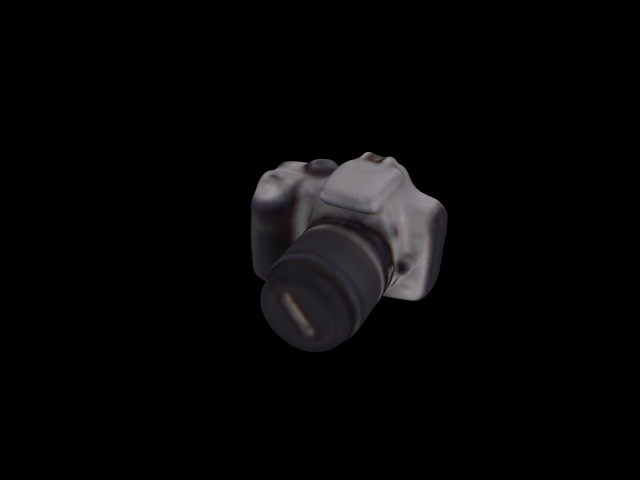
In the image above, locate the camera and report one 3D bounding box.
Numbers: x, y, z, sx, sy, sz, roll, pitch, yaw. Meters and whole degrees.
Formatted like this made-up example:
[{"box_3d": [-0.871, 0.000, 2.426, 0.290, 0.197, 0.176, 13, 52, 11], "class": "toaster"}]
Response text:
[{"box_3d": [0.004, 0.001, 0.400, 0.142, 0.101, 0.137, 16, 37, 22], "class": "camera"}]
